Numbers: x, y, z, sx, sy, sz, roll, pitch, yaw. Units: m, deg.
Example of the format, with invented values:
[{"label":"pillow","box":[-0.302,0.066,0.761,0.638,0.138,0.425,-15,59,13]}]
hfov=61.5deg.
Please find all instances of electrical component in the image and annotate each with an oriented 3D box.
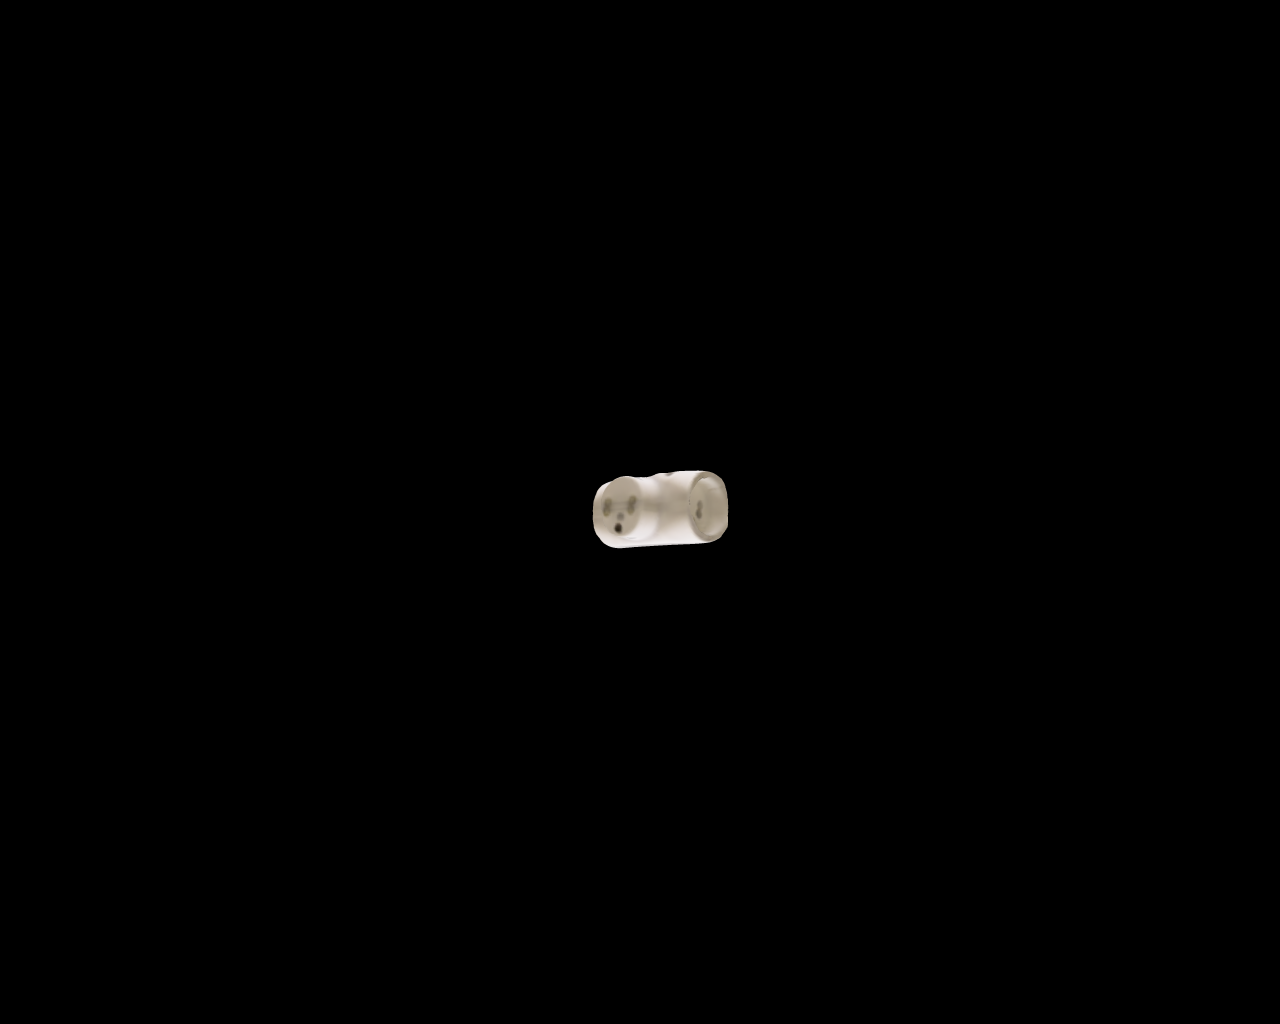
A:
[{"label":"electrical component","box":[0.001,-0.003,0.650,0.077,0.044,0.079,-5,-8,40]}]
